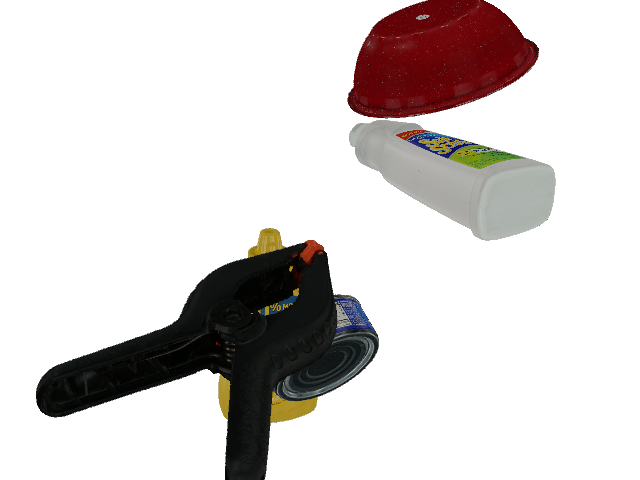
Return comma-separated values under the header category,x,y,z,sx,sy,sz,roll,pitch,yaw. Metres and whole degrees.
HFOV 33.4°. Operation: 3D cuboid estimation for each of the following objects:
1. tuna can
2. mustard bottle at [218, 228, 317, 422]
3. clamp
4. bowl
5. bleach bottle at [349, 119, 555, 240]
category,x,y,z,sx,sy,sz,roll,pitch,yaw
tuna can,-0.001,0.079,0.768,0.086,0.034,0.086,-22,-31,-14
mustard bottle,-0.049,0.080,1.023,0.096,0.192,0.058,-3,22,-13
clamp,-0.038,0.057,0.521,0.120,0.039,0.171,31,47,27
bowl,0.092,-0.158,0.871,0.162,0.055,0.162,-16,25,7
bleach bottle,0.108,-0.073,1.059,0.102,0.068,0.251,-13,25,-34
